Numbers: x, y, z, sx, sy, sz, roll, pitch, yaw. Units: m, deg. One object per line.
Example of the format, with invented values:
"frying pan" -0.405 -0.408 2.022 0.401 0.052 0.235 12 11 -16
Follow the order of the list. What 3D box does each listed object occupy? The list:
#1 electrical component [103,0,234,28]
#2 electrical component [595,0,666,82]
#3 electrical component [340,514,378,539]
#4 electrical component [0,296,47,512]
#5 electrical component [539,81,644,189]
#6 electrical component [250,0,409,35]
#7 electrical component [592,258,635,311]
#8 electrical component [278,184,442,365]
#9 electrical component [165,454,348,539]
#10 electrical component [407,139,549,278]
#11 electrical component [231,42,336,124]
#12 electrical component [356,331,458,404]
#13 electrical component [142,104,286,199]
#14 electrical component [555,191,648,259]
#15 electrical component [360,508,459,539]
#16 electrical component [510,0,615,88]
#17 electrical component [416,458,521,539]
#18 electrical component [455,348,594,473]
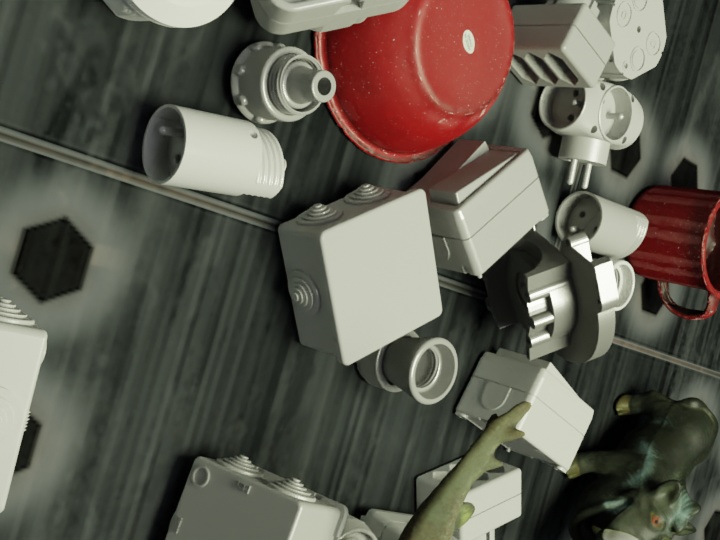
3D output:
"electrical component" -0.102 -0.165 0.551 0.080 0.051 0.080 -11 106 -40
"electrical component" 0.189 -0.181 0.810 0.080 0.051 0.080 -11 107 -40
"electrical component" -0.024 0.182 0.694 0.078 0.057 0.058 6 95 -43
"electrical component" -0.185 0.058 0.494 0.048 0.100 0.099 14 90 -30
"electrical component" 0.173 -0.102 0.818 0.077 0.044 0.079 9 93 -43
"electrical component" -0.015 -0.169 0.606 0.095 0.059 0.053 -15 90 -13
"electrical component" 0.188 0.009 0.854 0.040 0.046 0.040 -11 106 -40
"electrical component" 0.000 0.000 0.681 0.100 0.048 0.099 -26 116 -36
"electrical component" -0.067 0.162 0.624 0.048 0.100 0.099 29 79 -55
"electrical component" 0.080 -0.049 0.733 0.096 0.062 0.061 -40 123 -29
"electrical component" -0.040 -0.106 0.612 0.048 0.062 0.048 -11 106 -40
"electrical component" 0.031 0.061 0.718 0.045 0.055 0.045 -11 106 -40
"electrical component" -0.076 -0.064 0.602 0.081 0.043 0.043 6 95 -43
"electrical component" 0.197 -0.033 0.855 0.081 0.043 0.043 13 90 -43
"electrical component" 0.022 0.220 0.746 0.062 0.061 0.096 20 94 -43
"electrical component" 0.145 -0.174 0.762 0.047 0.066 0.076 39 73 -39
"electrical component" 0.081 0.185 0.796 0.066 0.047 0.076 -14 108 -39
"electrical component" 0.130 0.106 0.813 0.096 0.062 0.061 39 73 -40
